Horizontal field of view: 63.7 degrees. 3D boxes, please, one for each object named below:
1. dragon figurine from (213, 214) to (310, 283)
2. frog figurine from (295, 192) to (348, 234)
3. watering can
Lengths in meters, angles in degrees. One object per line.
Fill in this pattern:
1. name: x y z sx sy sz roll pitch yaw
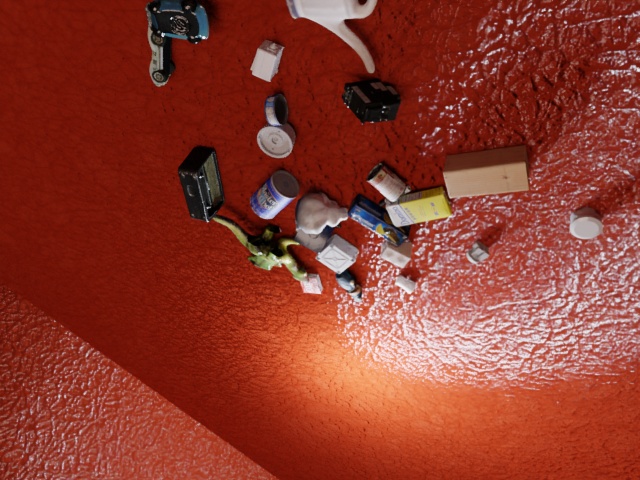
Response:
1. dragon figurine: -0.213 0.044 1.861 0.410 0.125 0.237 25 -36 -1
2. frog figurine: 0.005 -0.082 1.622 0.159 0.140 0.120 6 -33 14
3. watering can: 0.027 -0.547 1.189 0.224 0.339 0.106 7 44 17
